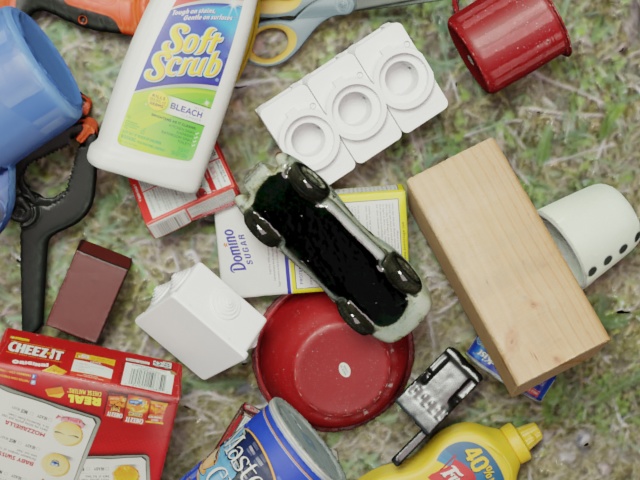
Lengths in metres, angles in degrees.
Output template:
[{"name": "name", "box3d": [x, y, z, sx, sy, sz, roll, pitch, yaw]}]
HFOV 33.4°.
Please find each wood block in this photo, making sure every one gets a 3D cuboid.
[{"name": "wood block", "box3d": [0.164, 0.025, 0.961, 0.090, 0.091, 0.206, -27, 74, -2]}]

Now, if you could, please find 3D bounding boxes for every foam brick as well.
[{"name": "foam brick", "box3d": [-0.212, 0.047, 0.981, 0.051, 0.053, 0.078, 23, 98, -11]}]

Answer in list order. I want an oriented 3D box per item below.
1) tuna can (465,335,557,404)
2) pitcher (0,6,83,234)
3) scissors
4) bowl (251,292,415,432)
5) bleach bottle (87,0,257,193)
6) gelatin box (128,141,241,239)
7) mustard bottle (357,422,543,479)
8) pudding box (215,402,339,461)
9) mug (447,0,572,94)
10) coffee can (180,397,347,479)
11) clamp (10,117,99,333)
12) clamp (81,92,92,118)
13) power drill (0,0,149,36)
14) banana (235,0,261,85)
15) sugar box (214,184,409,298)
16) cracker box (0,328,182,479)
[{"name": "tuna can", "box3d": [0.184, 0.120, 1.028, 0.086, 0.086, 0.034, 32, 94, -12]}, {"name": "pitcher", "box3d": [-0.316, -0.076, 0.874, 0.243, 0.145, 0.149, -30, 140, 5]}, {"name": "scissors", "box3d": [0.011, -0.195, 0.965, 0.202, 0.016, 0.096, 10, 107, 2]}, {"name": "bowl", "box3d": [0.017, 0.116, 1.022, 0.162, 0.055, 0.162, -1, 101, -7]}, {"name": "bleach bottle", "box3d": [-0.112, -0.172, 0.891, 0.102, 0.068, 0.251, 16, 99, -14]}, {"name": "gelatin box", "box3d": [-0.124, -0.052, 0.966, 0.089, 0.030, 0.073, -24, 59, -3]}, {"name": "mustard bottle", "box3d": [0.135, 0.237, 1.058, 0.191, 0.058, 0.096, -31, 98, -1]}, {"name": "pudding box", "box3d": [-0.050, 0.225, 1.043, 0.113, 0.039, 0.090, 30, 97, -9]}, {"name": "mug", "box3d": [0.163, -0.196, 0.970, 0.081, 0.093, 0.117, -31, 72, 4]}, {"name": "coffee can", "box3d": [-0.061, 0.226, 0.968, 0.140, 0.103, 0.102, -41, 103, 4]}, {"name": "clamp", "box3d": [-0.276, -0.032, 0.951, 0.164, 0.036, 0.210, 32, 105, -16]}, {"name": "clamp", "box3d": [-0.293, -0.111, 0.949, 0.171, 0.039, 0.120, 10, 112, -7]}, {"name": "power drill", "box3d": [-0.213, -0.249, 0.923, 0.187, 0.057, 0.184, 8, 103, -6]}, {"name": "banana", "box3d": [-0.092, -0.182, 0.951, 0.070, 0.037, 0.198, 16, 108, 11]}, {"name": "sugar box", "box3d": [-0.007, 0.001, 0.992, 0.176, 0.048, 0.093, -3, 101, 4]}, {"name": "cracker box", "box3d": [-0.226, 0.199, 0.977, 0.164, 0.072, 0.214, 12, 114, -8]}]
